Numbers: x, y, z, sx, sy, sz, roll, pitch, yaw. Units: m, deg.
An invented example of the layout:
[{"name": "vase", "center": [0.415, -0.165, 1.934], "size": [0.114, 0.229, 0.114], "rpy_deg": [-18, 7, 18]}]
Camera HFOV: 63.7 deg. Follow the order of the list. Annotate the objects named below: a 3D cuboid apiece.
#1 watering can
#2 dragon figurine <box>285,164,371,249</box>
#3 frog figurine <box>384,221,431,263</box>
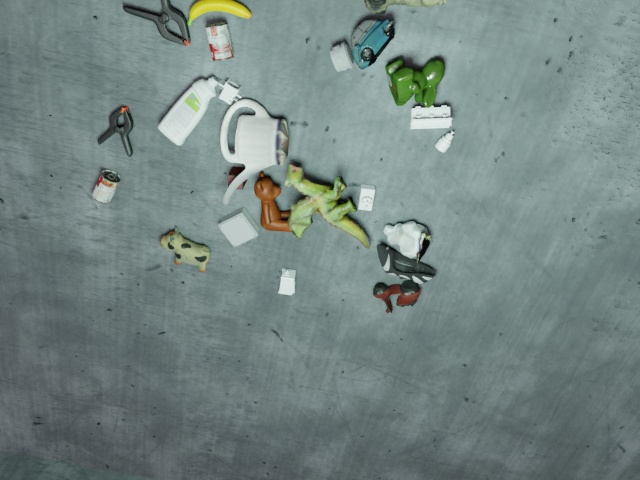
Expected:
[{"name": "watering can", "center": [-0.215, -0.283, 1.685], "size": [0.224, 0.105, 0.345], "rpy_deg": [5, 98, 2]}, {"name": "dragon figurine", "center": [0.005, -0.089, 1.766], "size": [0.242, 0.124, 0.404], "rpy_deg": [-24, 113, 2]}, {"name": "frog figurine", "center": [0.310, -0.007, 1.851], "size": [0.161, 0.125, 0.134], "rpy_deg": [24, 137, 32]}]
